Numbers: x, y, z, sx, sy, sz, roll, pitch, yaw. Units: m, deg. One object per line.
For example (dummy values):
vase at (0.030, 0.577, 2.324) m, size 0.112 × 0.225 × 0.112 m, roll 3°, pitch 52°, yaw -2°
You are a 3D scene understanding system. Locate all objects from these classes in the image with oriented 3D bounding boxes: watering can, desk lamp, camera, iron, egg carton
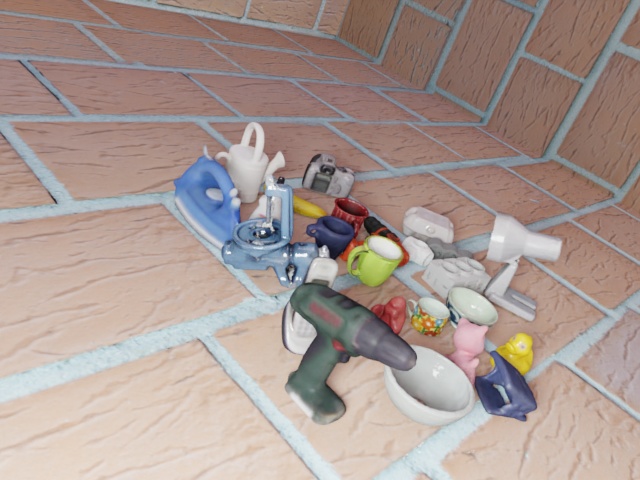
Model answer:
watering can at (-0.172, -0.198, 1.417) m, size 0.100 × 0.194 × 0.173 m, roll 39°, pitch 32°, yaw 28°
desk lamp at (0.489, 0.058, 1.428) m, size 0.203 × 0.213 × 0.118 m, roll 28°, pitch 29°, yaw 10°
camera at (0.025, -0.202, 1.663) m, size 0.143 × 0.101 × 0.136 m, roll 15°, pitch 29°, yaw -14°
iron at (-0.222, -0.092, 1.254) m, size 0.119 × 0.141 × 0.257 m, roll -4°, pitch 38°, yaw -40°
egg carton at (0.304, -0.035, 1.608) m, size 0.150 × 0.069 × 0.107 m, roll 22°, pitch 28°, yaw 0°

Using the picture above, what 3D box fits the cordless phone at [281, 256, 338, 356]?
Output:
cordless phone at (0.017, 0.117, 1.017) m, size 0.148 × 0.185 × 0.094 m, roll 7°, pitch 31°, yaw -26°

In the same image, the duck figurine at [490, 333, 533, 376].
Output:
duck figurine at (0.418, 0.234, 1.208) m, size 0.105 × 0.086 × 0.077 m, roll 1°, pitch 35°, yaw -35°

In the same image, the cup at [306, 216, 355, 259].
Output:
cup at (0.012, 0.005, 1.304) m, size 0.118 × 0.095 × 0.091 m, roll 3°, pitch 33°, yaw -31°

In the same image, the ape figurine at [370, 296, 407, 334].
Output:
ape figurine at (0.143, 0.150, 1.149) m, size 0.076 × 0.092 × 0.077 m, roll 5°, pitch 33°, yaw -29°

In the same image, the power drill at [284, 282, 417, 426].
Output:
power drill at (0.028, 0.181, 0.890) m, size 0.229 × 0.208 × 0.076 m, roll 40°, pitch 33°, yaw 30°

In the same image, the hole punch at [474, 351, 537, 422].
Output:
hole punch at (0.360, 0.275, 1.090) m, size 0.101 × 0.091 × 0.108 m, roll 15°, pitch 29°, yaw -14°

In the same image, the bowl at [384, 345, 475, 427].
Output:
bowl at (0.178, 0.265, 0.995) m, size 0.167 × 0.075 × 0.167 m, roll 17°, pitch 29°, yaw -9°

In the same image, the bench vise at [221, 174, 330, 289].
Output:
bench vise at (-0.076, -0.022, 1.155) m, size 0.208 × 0.220 × 0.121 m, roll 8°, pitch 31°, yaw -25°

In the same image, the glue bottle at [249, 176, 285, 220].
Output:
glue bottle at (-0.110, -0.064, 1.252) m, size 0.078 × 0.173 × 0.037 m, roll 22°, pitch 28°, yaw 0°

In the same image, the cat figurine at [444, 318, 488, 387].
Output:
cat figurine at (0.288, 0.215, 1.114) m, size 0.067 × 0.118 × 0.128 m, roll 21°, pitch 28°, yaw -2°
